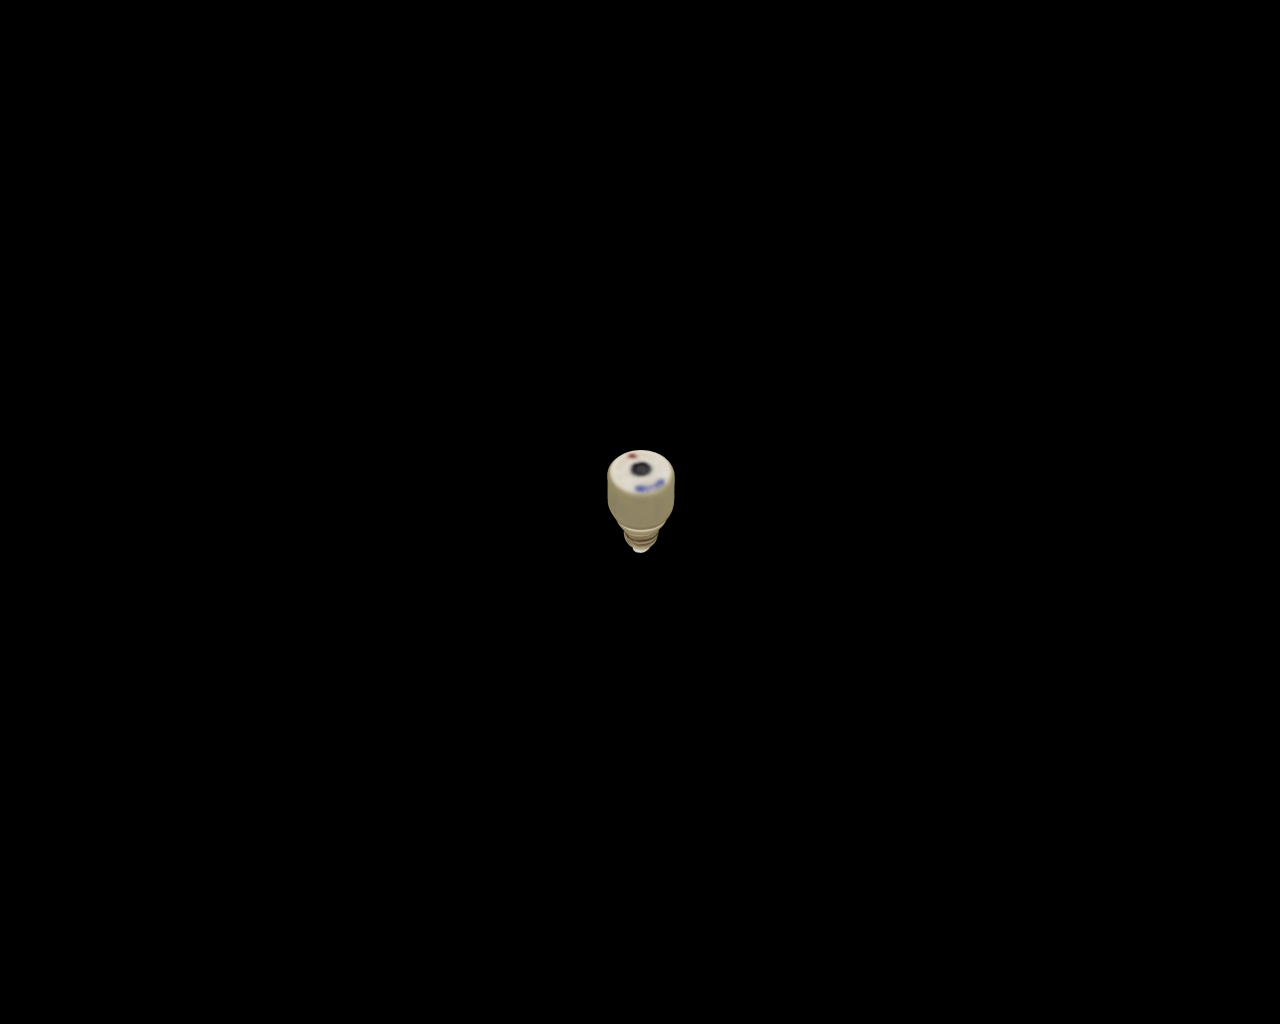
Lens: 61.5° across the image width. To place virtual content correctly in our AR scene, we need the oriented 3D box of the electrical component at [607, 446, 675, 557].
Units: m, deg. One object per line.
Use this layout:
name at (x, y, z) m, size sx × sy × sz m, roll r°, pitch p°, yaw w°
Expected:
electrical component at (0.001, -0.003, 0.650) m, size 0.040 × 0.040 × 0.078 m, roll 0°, pitch -42°, yaw 0°
